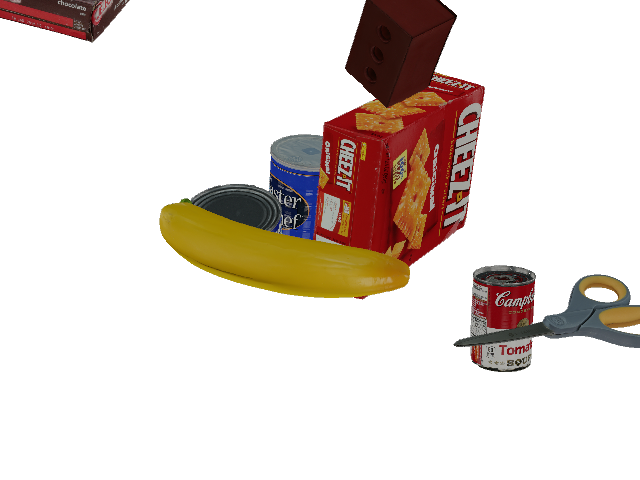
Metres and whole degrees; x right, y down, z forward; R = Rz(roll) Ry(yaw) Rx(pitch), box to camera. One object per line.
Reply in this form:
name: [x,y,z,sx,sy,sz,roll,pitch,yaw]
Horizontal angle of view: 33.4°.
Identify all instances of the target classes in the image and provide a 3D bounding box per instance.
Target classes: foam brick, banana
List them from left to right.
banana: [-0.040,0.003,0.699,0.198,0.037,0.069,19,37,31]
foam brick: [0.061,-0.153,0.827,0.051,0.053,0.078,-32,-24,-31]

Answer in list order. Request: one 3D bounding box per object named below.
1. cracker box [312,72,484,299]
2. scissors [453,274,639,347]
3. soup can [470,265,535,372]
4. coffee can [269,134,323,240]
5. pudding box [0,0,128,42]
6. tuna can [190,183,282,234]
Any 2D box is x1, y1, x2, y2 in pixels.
cracker box: [0.079,-0.058,1.040,0.072,0.164,0.213,21,30,28]
scissors: [0.191,0.058,0.872,0.201,0.016,0.096,2,33,-14]
soup can: [0.200,0.086,1.174,0.068,0.102,0.068,0,15,0]
coffee can: [-0.017,-0.053,1.376,0.103,0.140,0.103,4,28,-2]
pudding box: [-0.194,-0.200,0.814,0.090,0.039,0.113,16,37,4]
tuna can: [-0.076,-0.012,0.929,0.086,0.034,0.086,-2,38,1]
